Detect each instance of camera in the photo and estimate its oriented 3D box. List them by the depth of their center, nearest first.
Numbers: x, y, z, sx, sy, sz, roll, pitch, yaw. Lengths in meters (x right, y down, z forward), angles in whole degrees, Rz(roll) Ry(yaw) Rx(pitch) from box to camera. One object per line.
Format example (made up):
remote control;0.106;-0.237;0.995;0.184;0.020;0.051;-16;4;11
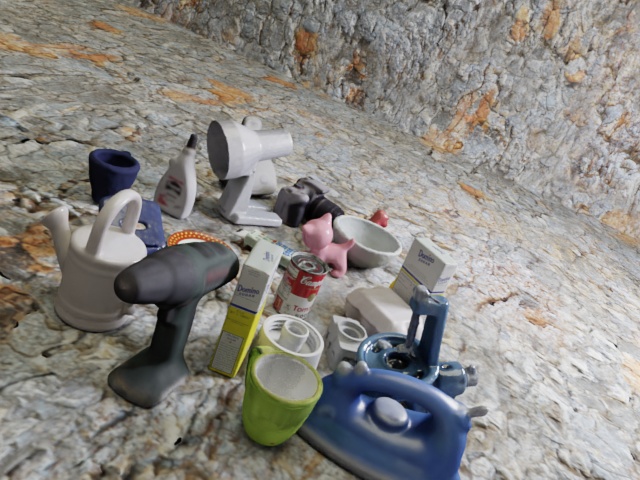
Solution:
camera;-0.015;-0.081;1.358;0.136;0.101;0.143;33;25;20

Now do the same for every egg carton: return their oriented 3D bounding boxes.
egg carton;0.118;0.144;1.046;0.108;0.069;0.150;0;33;-43

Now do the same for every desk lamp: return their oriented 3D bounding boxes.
desk lamp;-0.155;-0.147;1.224;0.204;0.213;0.117;3;31;-39

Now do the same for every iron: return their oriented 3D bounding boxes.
iron;0.084;0.226;0.751;0.258;0.141;0.119;24;23;0

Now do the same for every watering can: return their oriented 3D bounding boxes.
watering can;-0.294;0.016;0.771;0.173;0.194;0.101;18;24;-14

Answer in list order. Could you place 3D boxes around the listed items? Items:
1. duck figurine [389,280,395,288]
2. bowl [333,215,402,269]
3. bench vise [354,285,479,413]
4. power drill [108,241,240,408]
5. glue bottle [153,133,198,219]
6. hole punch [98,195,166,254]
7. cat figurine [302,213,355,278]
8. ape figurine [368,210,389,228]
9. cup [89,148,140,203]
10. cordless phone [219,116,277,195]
duck figurine;0.198;0.104;1.186;0.104;0.086;0.078;34;25;23
bowl;0.096;0.015;1.292;0.167;0.075;0.167;20;24;-9
bench vise;0.148;0.163;0.846;0.208;0.220;0.121;5;30;-37
power drill;-0.184;0.093;0.694;0.075;0.208;0.230;28;24;11
glue bottle;-0.272;-0.130;1.129;0.078;0.173;0.037;25;23;4
hole punch;-0.311;-0.013;0.947;0.109;0.091;0.100;5;30;-37
cat figurine;0.011;0.004;1.181;0.128;0.118;0.067;16;24;-17
ape figurine;0.139;-0.030;1.407;0.076;0.092;0.077;18;24;-12
cup;-0.393;-0.118;1.087;0.092;0.095;0.117;20;24;-8
cordless phone;-0.155;-0.201;1.373;0.148;0.185;0.094;-4;35;-47
